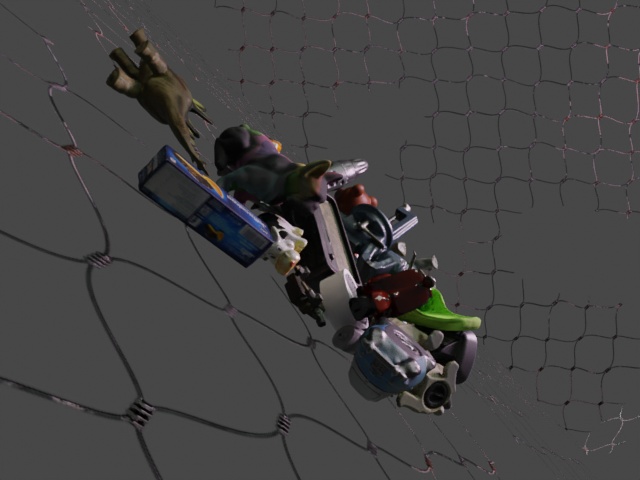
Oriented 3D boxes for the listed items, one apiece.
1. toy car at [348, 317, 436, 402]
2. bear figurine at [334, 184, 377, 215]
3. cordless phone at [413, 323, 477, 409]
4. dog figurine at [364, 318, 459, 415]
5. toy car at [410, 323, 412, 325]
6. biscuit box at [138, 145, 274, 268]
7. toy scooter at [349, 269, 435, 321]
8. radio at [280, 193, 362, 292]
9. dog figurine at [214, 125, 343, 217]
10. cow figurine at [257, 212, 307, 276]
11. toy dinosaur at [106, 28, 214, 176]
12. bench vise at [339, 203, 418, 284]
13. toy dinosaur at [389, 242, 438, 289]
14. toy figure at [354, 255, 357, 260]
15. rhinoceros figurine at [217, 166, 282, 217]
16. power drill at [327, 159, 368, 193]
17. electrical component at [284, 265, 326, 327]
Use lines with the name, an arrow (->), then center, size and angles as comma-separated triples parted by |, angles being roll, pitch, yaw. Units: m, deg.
toy car -> 0.092, 0.182, 0.771 | 0.109, 0.103, 0.161 | 41, 11, 15
bear figurine -> 0.027, -0.071, 1.284 | 0.120, 0.196, 0.132 | 29, 18, -52
cordless phone -> 0.235, 0.252, 1.013 | 0.147, 0.089, 0.184 | 4, -64, 55
dog figurine -> 0.142, 0.209, 0.958 | 0.191, 0.121, 0.172 | -157, -126, -67
toy car -> 0.237, 0.254, 1.271 | 0.202, 0.053, 0.089 | 43, 20, -44
biscuit box -> -0.157, -0.044, 0.762 | 0.202, 0.059, 0.063 | 41, 11, -32
toy scooter -> 0.124, 0.087, 0.881 | 0.184, 0.135, 0.075 | 7, 61, -79
radio -> -0.002, -0.003, 1.053 | 0.131, 0.073, 0.230 | 34, 32, -51
dog figurine -> -0.073, -0.131, 0.974 | 0.108, 0.219, 0.191 | 40, 45, -66
cow figurine -> -0.077, -0.001, 0.912 | 0.098, 0.068, 0.167 | 38, 8, -14
toy dinosaur -> -0.293, -0.273, 1.020 | 0.198, 0.105, 0.472 | 43, 14, -39
bench vise -> 0.142, -0.008, 1.161 | 0.224, 0.128, 0.240 | 30, 45, 29
toy dinosaur -> 0.195, 0.092, 1.471 | 0.404, 0.192, 0.131 | 29, 49, -43
toy figure -> 0.057, 0.063, 1.204 | 0.089, 0.082, 0.180 | 29, 18, -49
rhinoceros figurine -> -0.129, -0.107, 1.123 | 0.190, 0.073, 0.112 | 42, 9, -22
power drill -> -0.027, -0.140, 1.265 | 0.208, 0.232, 0.085 | 9, -63, 43
electrical component -> -0.021, 0.085, 0.865 | 0.078, 0.045, 0.102 | 40, 11, -26
